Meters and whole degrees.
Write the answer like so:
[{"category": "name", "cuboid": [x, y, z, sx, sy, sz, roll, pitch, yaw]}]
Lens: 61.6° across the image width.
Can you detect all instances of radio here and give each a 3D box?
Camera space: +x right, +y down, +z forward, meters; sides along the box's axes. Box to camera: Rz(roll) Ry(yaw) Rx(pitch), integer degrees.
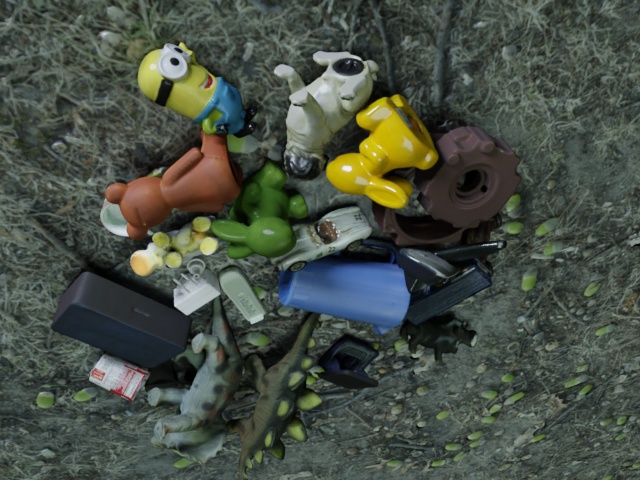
[{"category": "radio", "cuboid": [-0.373, 0.158, 1.015, 0.229, 0.073, 0.131, 33, 132, -30]}]

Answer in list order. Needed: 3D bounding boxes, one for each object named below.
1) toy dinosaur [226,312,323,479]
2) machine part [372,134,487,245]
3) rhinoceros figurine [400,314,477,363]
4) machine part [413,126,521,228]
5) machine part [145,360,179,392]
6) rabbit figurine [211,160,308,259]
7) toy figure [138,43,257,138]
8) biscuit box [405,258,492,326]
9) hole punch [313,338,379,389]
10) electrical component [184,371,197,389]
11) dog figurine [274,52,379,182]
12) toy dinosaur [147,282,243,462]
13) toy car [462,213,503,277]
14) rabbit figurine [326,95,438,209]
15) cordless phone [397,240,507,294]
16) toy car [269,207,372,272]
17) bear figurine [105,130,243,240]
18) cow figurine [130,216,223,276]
[{"category": "toy dinosaur", "cuboid": [-0.082, 0.326, 1.158, 0.105, 0.199, 0.471, 20, 87, -39]}, {"category": "machine part", "cuboid": [0.207, -0.089, 0.991, 0.201, 0.087, 0.201, -3, 125, -12]}, {"category": "rhinoceros figurine", "cuboid": [0.280, 0.221, 1.256, 0.190, 0.073, 0.112, 15, 110, -22]}, {"category": "machine part", "cuboid": [0.250, -0.100, 0.905, 0.179, 0.056, 0.179, -7, 129, -9]}, {"category": "machine part", "cuboid": [-0.346, 0.280, 1.156, 0.084, 0.039, 0.138, 4, 127, -11]}, {"category": "rabbit figurine", "cuboid": [-0.100, -0.034, 0.899, 0.159, 0.170, 0.121, -23, 128, 2]}, {"category": "toy figure", "cuboid": [-0.182, -0.213, 0.803, 0.180, 0.082, 0.089, 32, 111, -34]}, {"category": "biscuit box", "cuboid": [0.257, 0.104, 1.131, 0.203, 0.059, 0.062, -35, 117, 30]}, {"category": "hole punch", "cuboid": [0.068, 0.291, 1.251, 0.142, 0.092, 0.116, 26, 147, -32]}, {"category": "electrical component", "cuboid": [-0.250, 0.314, 1.200, 0.102, 0.045, 0.078, 20, 120, -27]}, {"category": "dog figurine", "cuboid": [0.015, -0.191, 0.872, 0.172, 0.121, 0.190, -10, 142, -3]}, {"category": "toy dinosaur", "cuboid": [-0.230, 0.296, 1.115, 0.192, 0.131, 0.404, 26, 95, -45]}, {"category": "toy car", "cuboid": [0.327, 0.022, 1.129, 0.089, 0.053, 0.201, -12, 127, -9]}, {"category": "rabbit figurine", "cuboid": [0.095, -0.128, 0.868, 0.173, 0.122, 0.162, -33, 101, 25]}, {"category": "cordless phone", "cuboid": [0.254, 0.036, 1.016, 0.184, 0.088, 0.146, -15, 177, 29]}, {"category": "toy car", "cuboid": [-0.002, -0.003, 0.987, 0.202, 0.073, 0.056, -19, 152, -17]}, {"category": "bear figurine", "cuboid": [-0.227, -0.087, 0.858, 0.196, 0.132, 0.120, -18, 128, 5]}, {"category": "cow figurine", "cuboid": [-0.249, 0.009, 0.953, 0.167, 0.098, 0.068, -21, 96, 9]}]
